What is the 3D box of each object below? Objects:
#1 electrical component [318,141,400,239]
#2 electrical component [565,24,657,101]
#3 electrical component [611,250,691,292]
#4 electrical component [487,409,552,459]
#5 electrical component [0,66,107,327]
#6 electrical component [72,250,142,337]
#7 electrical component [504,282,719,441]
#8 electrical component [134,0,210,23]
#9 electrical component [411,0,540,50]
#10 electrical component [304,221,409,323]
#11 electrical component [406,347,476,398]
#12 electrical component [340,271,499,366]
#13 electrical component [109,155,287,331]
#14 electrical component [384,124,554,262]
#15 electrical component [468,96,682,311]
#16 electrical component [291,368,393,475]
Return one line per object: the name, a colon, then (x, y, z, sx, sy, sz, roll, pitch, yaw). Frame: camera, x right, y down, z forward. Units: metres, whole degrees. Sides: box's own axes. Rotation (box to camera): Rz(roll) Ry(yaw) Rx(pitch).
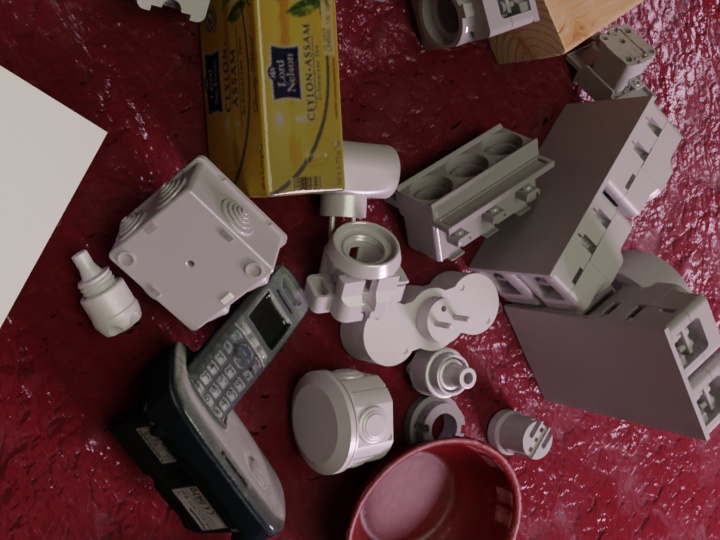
electrical component: (-0.013, -0.062, 0.845, 0.077, 0.044, 0.079, 2, 92, -32)
electrical component: (0.231, -0.183, 0.971, 0.042, 0.063, 0.081, -30, 67, -27)
electrical component: (0.254, 0.033, 0.985, 0.060, 0.108, 0.108, -34, 110, -32)
electrical component: (0.143, 0.147, 0.955, 0.040, 0.046, 0.040, -2, 94, -32)
electrical component: (-0.244, -0.046, 0.691, 0.089, 0.062, 0.150, 32, 76, -29)
electrical component: (-0.181, 0.014, 0.751, 0.035, 0.035, 0.061, -36, 109, -25)
electrical component: (0.222, 0.067, 0.916, 0.060, 0.186, 0.105, -36, 112, -25)
electrical component: (-0.127, -0.226, 0.746, 0.050, 0.055, 0.089, 8, 112, -28)
electrical component: (0.075, -0.259, 0.860, 0.062, 0.089, 0.150, -24, 106, -29)
electrical component: (0.000, 0.000, 0.828, 0.078, 0.058, 0.057, -7, 136, -22)
electrical component: (0.071, 0.086, 0.897, 0.043, 0.062, 0.043, -2, 94, -32)
electrical component: (0.060, 0.040, 0.880, 0.138, 0.074, 0.052, -17, 102, -30)
electrical component: (-0.114, -0.016, 0.751, 0.100, 0.100, 0.048, 45, 26, -20)
electrical component: (0.092, -0.063, 0.898, 0.121, 0.079, 0.063, -33, 132, -26)
electrical component: (0.191, -0.057, 0.937, 0.060, 0.105, 0.186, 41, 72, -28)
electrical component: (-0.014, 0.116, 0.836, 0.051, 0.080, 0.080, -4, 96, -37)
